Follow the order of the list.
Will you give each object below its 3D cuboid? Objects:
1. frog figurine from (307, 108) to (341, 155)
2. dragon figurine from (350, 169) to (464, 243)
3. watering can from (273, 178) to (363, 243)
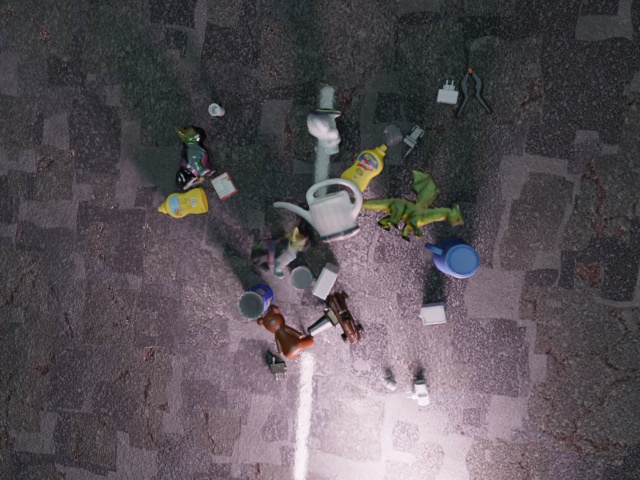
[{"bbox_3d":[0.013,-0.384,1.831,0.138,0.123,0.157,19,111,41],"label":"frog figurine"},{"bbox_3d":[0.311,-0.138,1.820,0.413,0.121,0.244,31,82,17],"label":"dragon figurine"},{"bbox_3d":[0.006,-0.094,1.868,0.345,0.105,0.223,-16,96,26],"label":"watering can"}]
